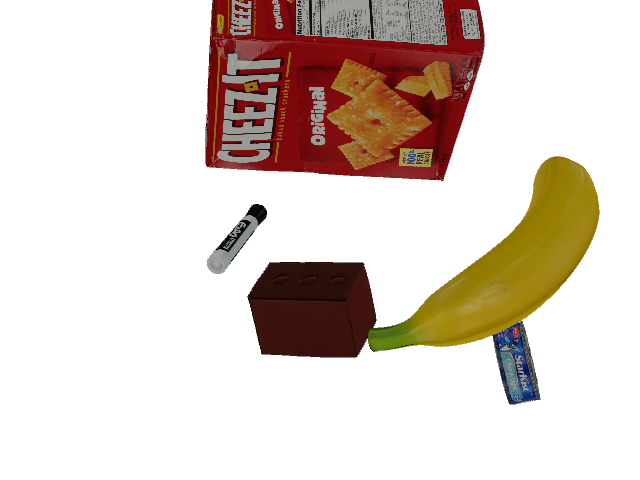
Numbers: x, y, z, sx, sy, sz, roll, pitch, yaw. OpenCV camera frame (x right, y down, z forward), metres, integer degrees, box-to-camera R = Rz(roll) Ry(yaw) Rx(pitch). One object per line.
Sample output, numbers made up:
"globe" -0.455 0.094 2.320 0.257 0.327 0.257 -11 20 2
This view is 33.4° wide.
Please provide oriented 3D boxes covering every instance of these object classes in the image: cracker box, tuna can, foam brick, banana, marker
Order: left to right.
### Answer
"marker" -0.078 -0.004 1.026 0.020 0.020 0.121 0 26 19
"foam brick" -0.005 0.050 0.784 0.078 0.051 0.053 0 28 19
"cracker box" 0.014 -0.126 0.886 0.213 0.072 0.164 2 -35 -6
"tuna can" 0.209 0.131 1.141 0.034 0.086 0.086 -13 -3 11
"banana" 0.105 0.001 0.557 0.070 0.037 0.197 14 37 36
